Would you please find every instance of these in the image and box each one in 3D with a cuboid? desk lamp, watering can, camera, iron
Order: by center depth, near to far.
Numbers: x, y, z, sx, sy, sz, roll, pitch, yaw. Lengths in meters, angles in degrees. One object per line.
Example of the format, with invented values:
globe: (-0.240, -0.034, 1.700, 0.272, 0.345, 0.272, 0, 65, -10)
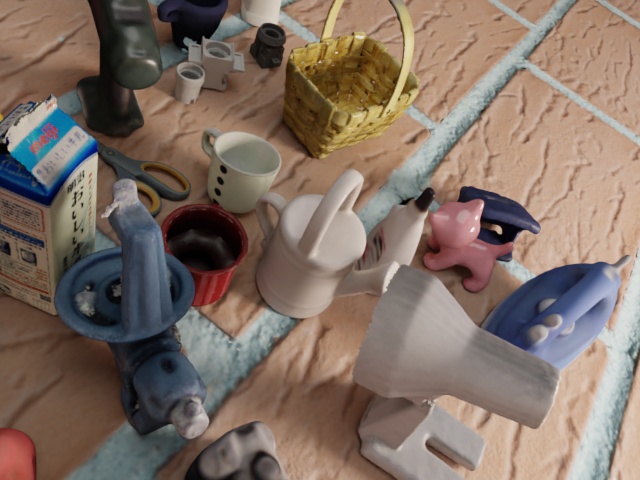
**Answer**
camera: (-0.080, 0.241, 0.475, 0.137, 0.100, 0.143, -15, 62, -31)
desk lamp: (0.114, 0.144, 0.556, 0.203, 0.213, 0.118, 34, 49, 4)
watering can: (0.007, 0.001, 0.633, 0.173, 0.194, 0.101, 20, 49, -7)
iron: (0.289, 0.100, 0.712, 0.259, 0.141, 0.118, -27, 68, -36)

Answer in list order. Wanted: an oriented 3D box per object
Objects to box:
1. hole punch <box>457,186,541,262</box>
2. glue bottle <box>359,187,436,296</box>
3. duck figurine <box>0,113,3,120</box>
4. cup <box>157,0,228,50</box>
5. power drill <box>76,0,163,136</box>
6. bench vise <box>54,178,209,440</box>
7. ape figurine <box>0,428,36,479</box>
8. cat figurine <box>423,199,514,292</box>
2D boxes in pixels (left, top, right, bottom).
hole punch: (0.251, -0.037, 0.834, 0.109, 0.091, 0.101, 15, 50, -12)
glue bottle: (0.095, -0.006, 0.689, 0.037, 0.173, 0.078, 4, 53, -20)
duck figurine: (-0.397, -0.127, 0.628, 0.077, 0.086, 0.105, 34, 49, 5)
cup: (-0.200, -0.329, 0.861, 0.091, 0.095, 0.118, 40, 50, 10)
power drill: (-0.253, -0.244, 0.698, 0.076, 0.208, 0.229, -11, 60, -29)
bench vise: (-0.144, 0.060, 0.506, 0.207, 0.219, 0.122, 41, 50, 10)
ape figurine: (-0.260, 0.180, 0.450, 0.078, 0.092, 0.076, 34, 49, 4)
cat figurine: (0.195, -0.003, 0.767, 0.128, 0.117, 0.067, 25, 49, -3)
